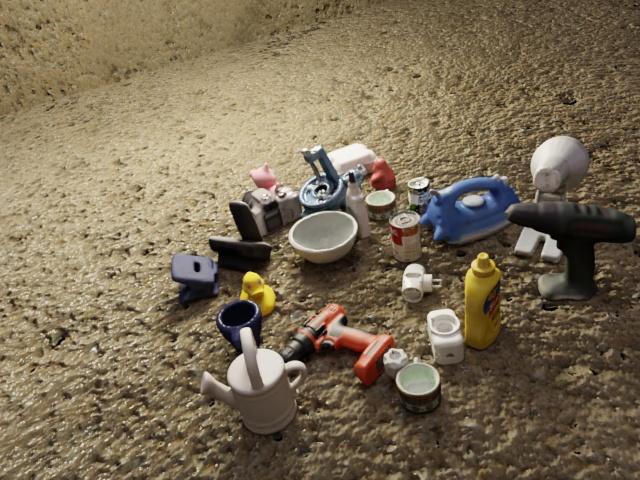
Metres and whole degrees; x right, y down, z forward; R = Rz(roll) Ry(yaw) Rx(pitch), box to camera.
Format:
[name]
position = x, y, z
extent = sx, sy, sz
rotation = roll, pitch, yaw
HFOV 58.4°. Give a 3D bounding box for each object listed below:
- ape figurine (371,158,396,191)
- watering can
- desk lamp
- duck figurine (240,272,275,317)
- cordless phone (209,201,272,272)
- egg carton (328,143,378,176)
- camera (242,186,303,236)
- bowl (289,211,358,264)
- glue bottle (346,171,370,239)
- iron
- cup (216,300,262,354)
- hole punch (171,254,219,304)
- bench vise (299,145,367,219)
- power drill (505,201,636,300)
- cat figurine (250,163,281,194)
[ape figurine]
position = 0.171, -0.184, 1.570
extent = 0.078, 0.092, 0.076
rotation = -26, 37, -19
[watering can]
position = -0.113, 0.237, 0.975
extent = 0.173, 0.194, 0.100
rotation = -27, 38, -20
[desk lamp]
position = 0.505, -0.096, 1.247
extent = 0.117, 0.214, 0.203
rotation = 11, 41, 29
[duck figurine]
position = -0.144, 0.108, 1.258
extent = 0.077, 0.086, 0.104
rotation = -21, 36, -13
[cordless phone]
position = -0.203, -0.023, 1.371
extent = 0.147, 0.185, 0.094
rotation = 5, 38, 22
[egg carton]
position = 0.088, -0.225, 1.671
extent = 0.150, 0.069, 0.107
rotation = -23, 37, -15
[camera]
position = -0.141, -0.099, 1.532
extent = 0.143, 0.101, 0.136
rotation = -29, 39, -23
[bowl]
position = 0.013, 0.005, 1.367
extent = 0.167, 0.075, 0.167
rotation = -8, 35, 6
[glue bottle]
position = 0.087, -0.091, 1.393
extent = 0.037, 0.173, 0.078
rotation = -21, 36, -13
[iron]
position = 0.365, -0.090, 1.341
extent = 0.258, 0.142, 0.118
rotation = -18, 36, -9
[cup]
position = -0.153, 0.190, 1.138
extent = 0.091, 0.095, 0.117
rotation = -10, 35, 3
[hole punch]
position = -0.290, 0.078, 1.336
extent = 0.101, 0.091, 0.108
rotation = -15, 35, -4
[bench vise]
position = 0.021, -0.162, 1.470
extent = 0.121, 0.220, 0.208
rotation = 17, 44, 35
[power drill]
position = 0.474, 0.016, 1.103
extent = 0.229, 0.209, 0.075
rotation = -3, 36, 12
[cat figurine]
position = -0.141, -0.155, 1.596
extent = 0.067, 0.118, 0.127
rotation = -28, 38, -22
